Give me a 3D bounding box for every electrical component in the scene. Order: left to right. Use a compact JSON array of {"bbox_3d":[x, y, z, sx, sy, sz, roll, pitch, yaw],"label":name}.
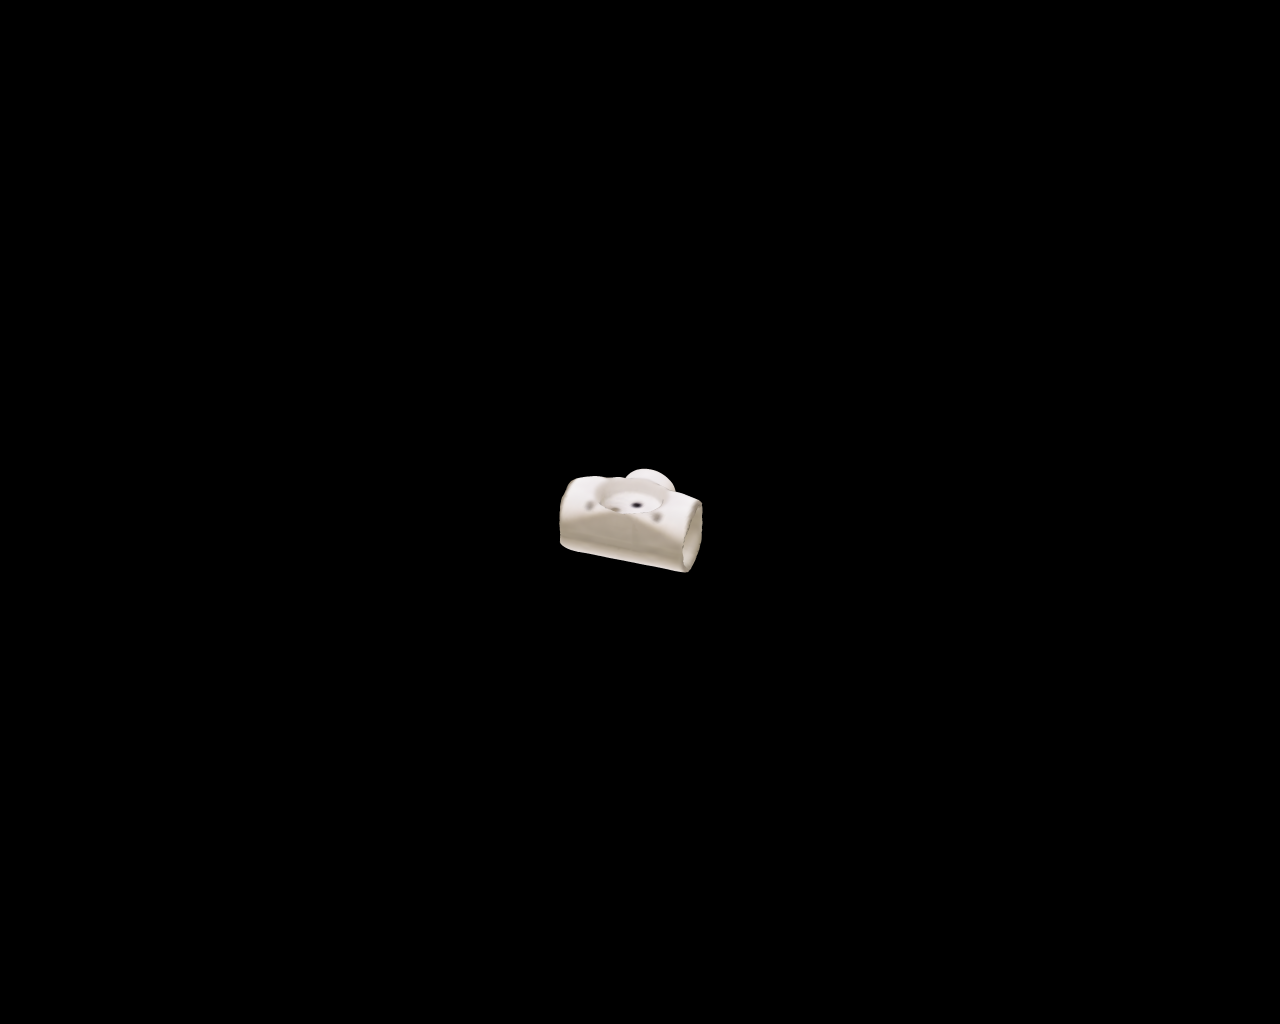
[{"bbox_3d":[0.001,-0.003,0.650,0.077,0.044,0.079,11,36,16],"label":"electrical component"}]
